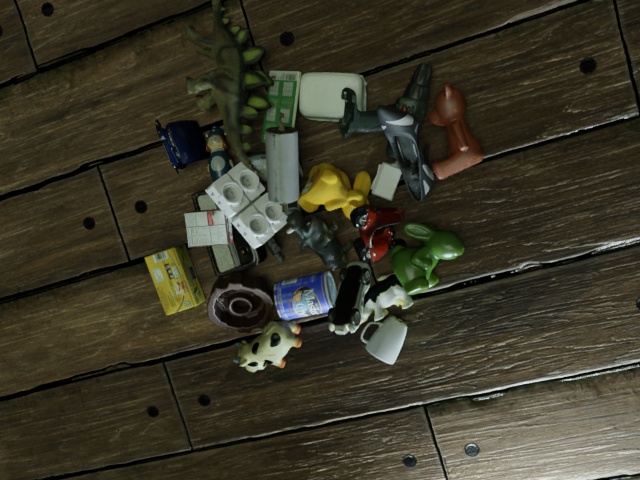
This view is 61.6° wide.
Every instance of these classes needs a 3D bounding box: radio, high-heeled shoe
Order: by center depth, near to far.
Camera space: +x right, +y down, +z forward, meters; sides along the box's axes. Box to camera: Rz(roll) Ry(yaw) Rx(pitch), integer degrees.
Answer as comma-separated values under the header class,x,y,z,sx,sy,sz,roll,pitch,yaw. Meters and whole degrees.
class,x,y,z,sx,sy,sz,roll,pitch,yaw
high-heeled shoe,0.183,-0.188,1.198,0.086,0.248,0.145,4,76,43
radio,-0.232,-0.029,1.394,0.131,0.073,0.229,-15,96,12

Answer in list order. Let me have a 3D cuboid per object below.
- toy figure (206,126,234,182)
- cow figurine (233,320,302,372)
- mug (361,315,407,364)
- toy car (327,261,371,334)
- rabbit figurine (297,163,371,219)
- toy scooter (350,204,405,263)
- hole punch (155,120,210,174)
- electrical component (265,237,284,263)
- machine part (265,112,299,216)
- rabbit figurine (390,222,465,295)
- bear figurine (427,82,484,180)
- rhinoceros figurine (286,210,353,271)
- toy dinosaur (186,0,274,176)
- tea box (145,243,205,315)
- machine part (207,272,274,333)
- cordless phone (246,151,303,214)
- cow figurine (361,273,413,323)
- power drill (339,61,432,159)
class,x,y,z,sx,sy,sz,roll,pitch,yaw
toy figure,-0.258,-0.218,1.372,0.064,0.058,0.154,-9,87,-23
cow figurine,-0.144,0.281,1.403,0.127,0.085,0.195,24,127,-19
mug,0.165,0.241,1.364,0.110,0.081,0.107,31,93,4
toy car,0.075,0.140,1.316,0.074,0.056,0.202,0,54,27
rabbit figurine,0.058,-0.113,1.304,0.173,0.122,0.162,38,146,-20
toy scooter,0.147,-0.026,1.304,0.135,0.075,0.183,-22,137,-9
hole punch,-0.346,-0.244,1.366,0.092,0.116,0.142,-18,96,5
electrical component,-0.121,0.016,1.385,0.021,0.063,0.094,-33,93,-13
machine part,-0.088,-0.175,1.258,0.079,0.079,0.243,3,114,10
rabbit figurine,0.264,0.029,1.293,0.170,0.121,0.159,-37,69,28
bear figurine,0.295,-0.251,1.241,0.132,0.120,0.195,-26,92,17
rhinoceros figurine,-0.003,-0.004,1.336,0.112,0.073,0.190,-23,123,39
toy dinosaur,-0.218,-0.379,1.303,0.199,0.105,0.471,-6,87,9
tea box,-0.389,0.105,1.447,0.098,0.068,0.169,-16,97,13
machine part,-0.207,0.163,1.396,0.179,0.056,0.179,-1,124,-2
cordless phone,-0.112,-0.136,1.353,0.147,0.089,0.184,-3,102,11
cow figurine,0.143,0.150,1.355,0.167,0.068,0.098,-25,90,11
power drill,0.152,-0.307,1.252,0.207,0.086,0.231,-1,109,-24
